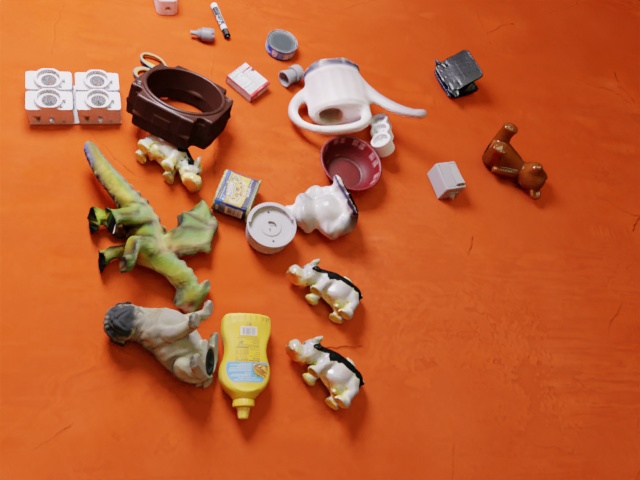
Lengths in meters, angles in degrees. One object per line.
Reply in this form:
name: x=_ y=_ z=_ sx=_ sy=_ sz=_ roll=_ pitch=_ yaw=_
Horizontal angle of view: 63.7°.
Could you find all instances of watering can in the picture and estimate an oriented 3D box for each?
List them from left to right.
watering can: x=0.086 y=-0.370 z=1.335 sx=0.348 sy=0.102 sz=0.229 roll=-7 pitch=62 yaw=-6

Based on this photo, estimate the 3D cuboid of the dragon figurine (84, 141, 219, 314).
dragon figurine: x=-0.332 y=-0.035 z=1.063 sx=0.243 sy=0.120 sz=0.416 roll=-3 pitch=66 yaw=-39

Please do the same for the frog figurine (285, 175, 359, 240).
frog figurine: x=0.004 y=-0.060 z=1.185 sx=0.159 sy=0.122 sz=0.138 roll=-28 pitch=82 yaw=9
